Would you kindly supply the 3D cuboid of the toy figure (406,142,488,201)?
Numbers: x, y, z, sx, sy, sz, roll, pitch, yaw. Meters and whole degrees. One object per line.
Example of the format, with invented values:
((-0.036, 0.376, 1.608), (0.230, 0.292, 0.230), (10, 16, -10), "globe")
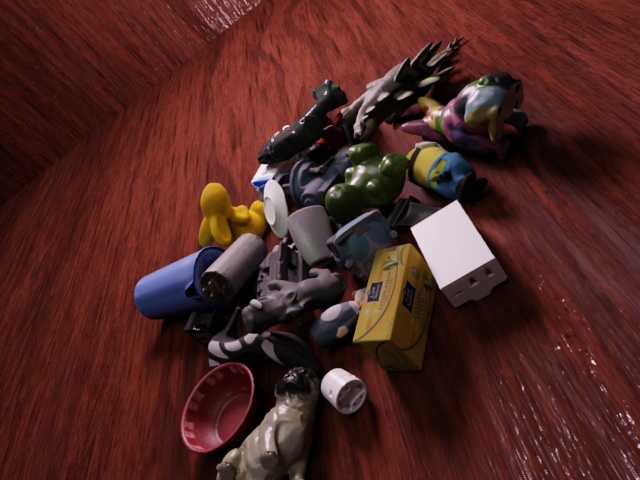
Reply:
((0.218, -0.122, 0.976), (0.089, 0.082, 0.180), (-42, 38, 2), "toy figure")

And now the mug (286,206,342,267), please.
((-0.002, -0.003, 1.060), (0.081, 0.109, 0.107), (-43, 59, 51), "mug")

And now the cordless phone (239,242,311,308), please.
((-0.106, 0.105, 1.066), (0.184, 0.088, 0.147), (-36, 34, 28), "cordless phone")

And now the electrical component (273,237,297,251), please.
((-0.077, 0.033, 1.146), (0.063, 0.021, 0.094), (0, 53, 43), "electrical component")

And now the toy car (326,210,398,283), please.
((0.078, 0.025, 0.926), (0.109, 0.161, 0.103), (-32, 73, -11), "toy car")

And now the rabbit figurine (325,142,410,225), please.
((0.066, -0.086, 1.006), (0.121, 0.159, 0.170), (35, 48, 26), "rabbit figurine")

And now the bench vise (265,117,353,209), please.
((-0.016, -0.141, 1.190), (0.241, 0.128, 0.223), (-3, 48, 37), "bench vise")

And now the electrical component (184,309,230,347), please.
((-0.238, 0.181, 1.099), (0.119, 0.074, 0.048), (-11, 45, 32), "electrical component")

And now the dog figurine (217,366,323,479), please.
((-0.074, 0.297, 0.818), (0.172, 0.121, 0.191), (-24, 25, 20), "dog figurine")

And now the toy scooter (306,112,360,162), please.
((0.043, -0.275, 1.313), (0.184, 0.075, 0.135), (-26, 36, 29), "toy scooter")

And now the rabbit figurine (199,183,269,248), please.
((-0.218, -0.048, 1.238), (0.122, 0.173, 0.162), (-3, 47, 38), "rabbit figurine")

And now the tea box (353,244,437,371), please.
((0.119, 0.102, 0.819), (0.068, 0.098, 0.169), (-11, 48, 38), "tea box")

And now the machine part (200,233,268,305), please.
((-0.175, 0.056, 1.114), (0.079, 0.079, 0.243), (-20, 19, 28), "machine part")

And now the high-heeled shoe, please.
((-0.110, 0.220, 0.954), (0.249, 0.086, 0.145), (27, 101, 39), "high-heeled shoe")

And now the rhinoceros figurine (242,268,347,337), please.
((-0.044, 0.109, 0.923), (0.190, 0.073, 0.112), (-18, 17, -24), "rhinoceros figurine")

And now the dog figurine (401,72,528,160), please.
((0.251, -0.230, 0.983), (0.219, 0.191, 0.108), (19, 73, 35), "dog figurine")

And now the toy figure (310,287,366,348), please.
((0.056, 0.121, 0.896), (0.154, 0.057, 0.064), (-37, 52, 5), "toy figure")

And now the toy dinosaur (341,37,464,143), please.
((0.191, -0.337, 1.168), (0.198, 0.105, 0.471), (-28, 17, 45), "toy dinosaur")

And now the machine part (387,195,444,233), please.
((0.177, -0.044, 0.969), (0.084, 0.039, 0.139), (-49, 34, -18), "machine part")

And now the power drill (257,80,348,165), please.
((-0.042, -0.268, 1.238), (0.207, 0.086, 0.232), (-47, 18, -23), "power drill")
